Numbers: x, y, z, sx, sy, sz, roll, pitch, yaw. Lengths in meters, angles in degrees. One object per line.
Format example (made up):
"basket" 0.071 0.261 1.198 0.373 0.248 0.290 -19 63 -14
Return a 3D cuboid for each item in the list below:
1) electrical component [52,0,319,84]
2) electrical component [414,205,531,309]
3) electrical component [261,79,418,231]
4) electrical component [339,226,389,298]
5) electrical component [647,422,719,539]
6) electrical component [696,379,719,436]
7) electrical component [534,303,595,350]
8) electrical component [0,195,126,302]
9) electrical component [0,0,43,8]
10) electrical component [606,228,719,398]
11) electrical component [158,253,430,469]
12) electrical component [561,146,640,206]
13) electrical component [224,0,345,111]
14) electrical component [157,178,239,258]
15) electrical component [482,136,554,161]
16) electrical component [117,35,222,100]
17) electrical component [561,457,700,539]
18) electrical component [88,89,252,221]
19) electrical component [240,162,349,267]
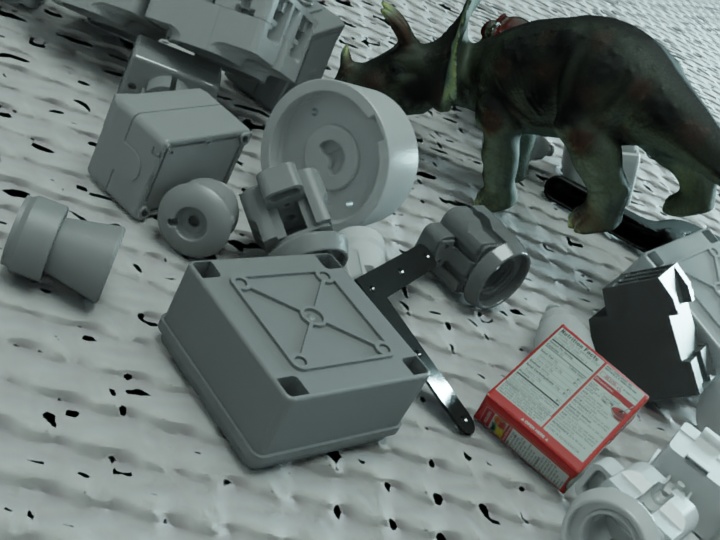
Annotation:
"electrical component" -0.139 -0.199 0.812 0.186 0.060 0.105 21 2 13
"electrical component" 0.086 -0.009 0.782 0.078 0.058 0.057 -6 42 -46
"electrical component" -0.010 -0.080 0.764 0.108 0.108 0.060 42 26 21
"electrical component" 0.000 0.000 0.714 0.040 0.040 0.046 15 38 -23
"electrical component" 0.223 0.154 0.644 0.121 0.063 0.079 39 31 16
"electrical component" 0.273 0.130 0.733 0.074 0.052 0.138 9 35 -30
"electrical component" 0.142 0.050 0.756 0.040 0.040 0.078 21 30 -14
"electrical component" -0.162 -0.012 0.587 0.055 0.045 0.045 21 31 -12
"electrical component" -0.294 -0.258 0.831 0.121 0.063 0.078 25 30 -7
"electrical component" 0.265 0.032 0.843 0.109 0.056 0.108 -17 65 -44
"electrical component" -0.037 0.046 0.594 0.109 0.056 0.108 -4 44 -44
"electrical component" 0.232 -0.113 1.044 0.062 0.061 0.096 6 31 3
"electrical component" -0.056 -0.186 0.890 0.061 0.096 0.062 38 31 9
"electrical component" -0.097 -0.038 0.684 0.048 0.048 0.062 30 23 1
"electrical component" 0.153 -0.121 1.026 0.078 0.040 0.040 8 36 -33
"electrical component" -0.139 -0.123 0.773 0.066 0.047 0.076 19 31 -17
"electrical component" 0.148 0.145 0.600 0.078 0.058 0.057 45 30 25
"electrical component" -0.123 -0.081 0.708 0.061 0.061 0.096 42 32 21
"electrical component" -0.041 -0.024 0.687 0.058 0.078 0.057 -20 67 -5
